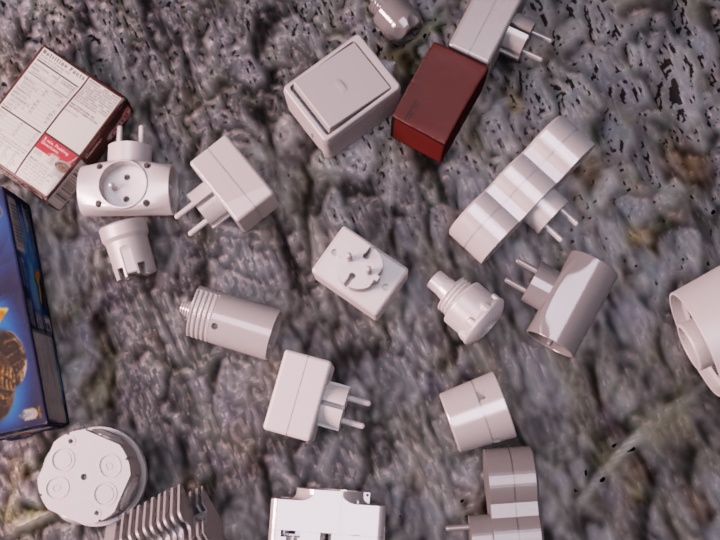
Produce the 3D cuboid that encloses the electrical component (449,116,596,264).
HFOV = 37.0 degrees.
[{"bbox_3d":[0.147,-0.055,0.890,0.074,0.052,0.138,44,84,8],"label":"electrical component"}]

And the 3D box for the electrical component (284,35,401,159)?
[{"bbox_3d":[-0.009,-0.151,0.908,0.096,0.061,0.061,-37,81,-4],"label":"electrical component"}]

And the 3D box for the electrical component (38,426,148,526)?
[{"bbox_3d":[-0.215,0.166,0.864,0.080,0.051,0.080,0,80,2],"label":"electrical component"}]

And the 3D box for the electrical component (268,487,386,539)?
[{"bbox_3d":[-0.025,0.202,0.852,0.089,0.050,0.055,3,80,3],"label":"electrical component"}]

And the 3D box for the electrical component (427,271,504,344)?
[{"bbox_3d":[0.084,0.027,0.883,0.062,0.048,0.048,41,84,15],"label":"electrical component"}]

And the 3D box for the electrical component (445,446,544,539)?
[{"bbox_3d":[0.105,0.210,0.845,0.074,0.052,0.138,-4,80,1],"label":"electrical component"}]

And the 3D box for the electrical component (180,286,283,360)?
[{"bbox_3d":[-0.109,0.042,0.886,0.081,0.043,0.043,17,81,5],"label":"electrical component"}]

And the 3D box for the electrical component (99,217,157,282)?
[{"bbox_3d":[-0.193,-0.017,0.902,0.040,0.040,0.046,-17,86,-1],"label":"electrical component"}]

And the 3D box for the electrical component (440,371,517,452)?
[{"bbox_3d":[0.094,0.115,0.862,0.047,0.055,0.055,-20,80,2],"label":"electrical component"}]

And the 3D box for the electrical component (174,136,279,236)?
[{"bbox_3d":[-0.119,-0.060,0.902,0.077,0.047,0.065,-39,81,-5],"label":"electrical component"}]

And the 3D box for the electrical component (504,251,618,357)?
[{"bbox_3d":[0.158,0.019,0.881,0.079,0.044,0.077,30,82,7],"label":"electrical component"}]

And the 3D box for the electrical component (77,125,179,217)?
[{"bbox_3d":[-0.195,-0.085,0.911,0.077,0.044,0.079,-1,80,2],"label":"electrical component"}]

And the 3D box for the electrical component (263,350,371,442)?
[{"bbox_3d":[-0.031,0.107,0.870,0.077,0.047,0.065,15,81,4],"label":"electrical component"}]

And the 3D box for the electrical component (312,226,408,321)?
[{"bbox_3d":[0.000,0.000,0.873,0.066,0.076,0.047,35,83,7],"label":"electrical component"}]

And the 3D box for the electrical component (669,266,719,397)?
[{"bbox_3d":[0.288,0.049,0.847,0.064,0.099,0.099,-24,80,4],"label":"electrical component"}]

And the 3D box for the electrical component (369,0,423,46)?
[{"bbox_3d":[0.025,-0.226,0.934,0.035,0.035,0.061,-40,79,-5],"label":"electrical component"}]

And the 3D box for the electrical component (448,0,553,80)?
[{"bbox_3d":[0.126,-0.203,0.919,0.076,0.047,0.083,27,82,7],"label":"electrical component"}]
